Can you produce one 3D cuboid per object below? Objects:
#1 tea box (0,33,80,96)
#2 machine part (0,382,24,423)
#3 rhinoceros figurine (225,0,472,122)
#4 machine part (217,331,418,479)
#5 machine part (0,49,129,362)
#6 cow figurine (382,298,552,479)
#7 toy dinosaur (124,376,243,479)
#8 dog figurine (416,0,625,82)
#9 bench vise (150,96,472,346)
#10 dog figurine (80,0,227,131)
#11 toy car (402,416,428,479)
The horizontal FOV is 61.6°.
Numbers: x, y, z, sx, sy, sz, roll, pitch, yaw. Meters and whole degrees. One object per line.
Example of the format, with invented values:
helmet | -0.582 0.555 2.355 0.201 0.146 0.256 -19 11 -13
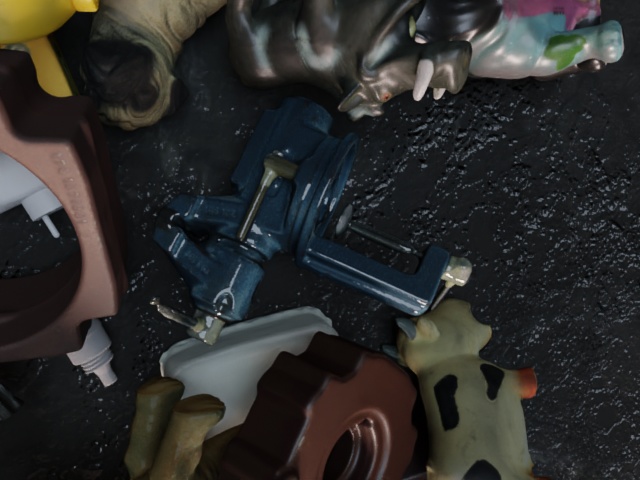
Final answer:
tea box | -0.256 -0.162 0.390 0.098 0.068 0.169 -25 100 -11
machine part | -0.270 0.128 0.337 0.139 0.039 0.084 -36 127 -24
rhinoceros figurine | 0.015 -0.145 0.399 0.191 0.073 0.112 9 106 21
machine part | 0.009 0.160 0.403 0.179 0.056 0.179 -12 107 -47
machine part | -0.239 -0.015 0.351 0.201 0.087 0.201 -6 124 -8
cow figurine | 0.125 0.141 0.483 0.127 0.085 0.195 8 53 -5
toy dinosaur | -0.177 0.237 0.334 0.471 0.105 0.198 -23 105 -30
dog figurine | 0.141 -0.190 0.487 0.219 0.191 0.108 -5 101 19
bench vise | -0.001 0.002 0.433 0.241 0.128 0.223 23 66 5
dog figurine | -0.104 -0.187 0.426 0.172 0.121 0.190 -4 110 -12
toy car | 0.088 0.205 0.512 0.202 0.089 0.053 -15 142 -16
